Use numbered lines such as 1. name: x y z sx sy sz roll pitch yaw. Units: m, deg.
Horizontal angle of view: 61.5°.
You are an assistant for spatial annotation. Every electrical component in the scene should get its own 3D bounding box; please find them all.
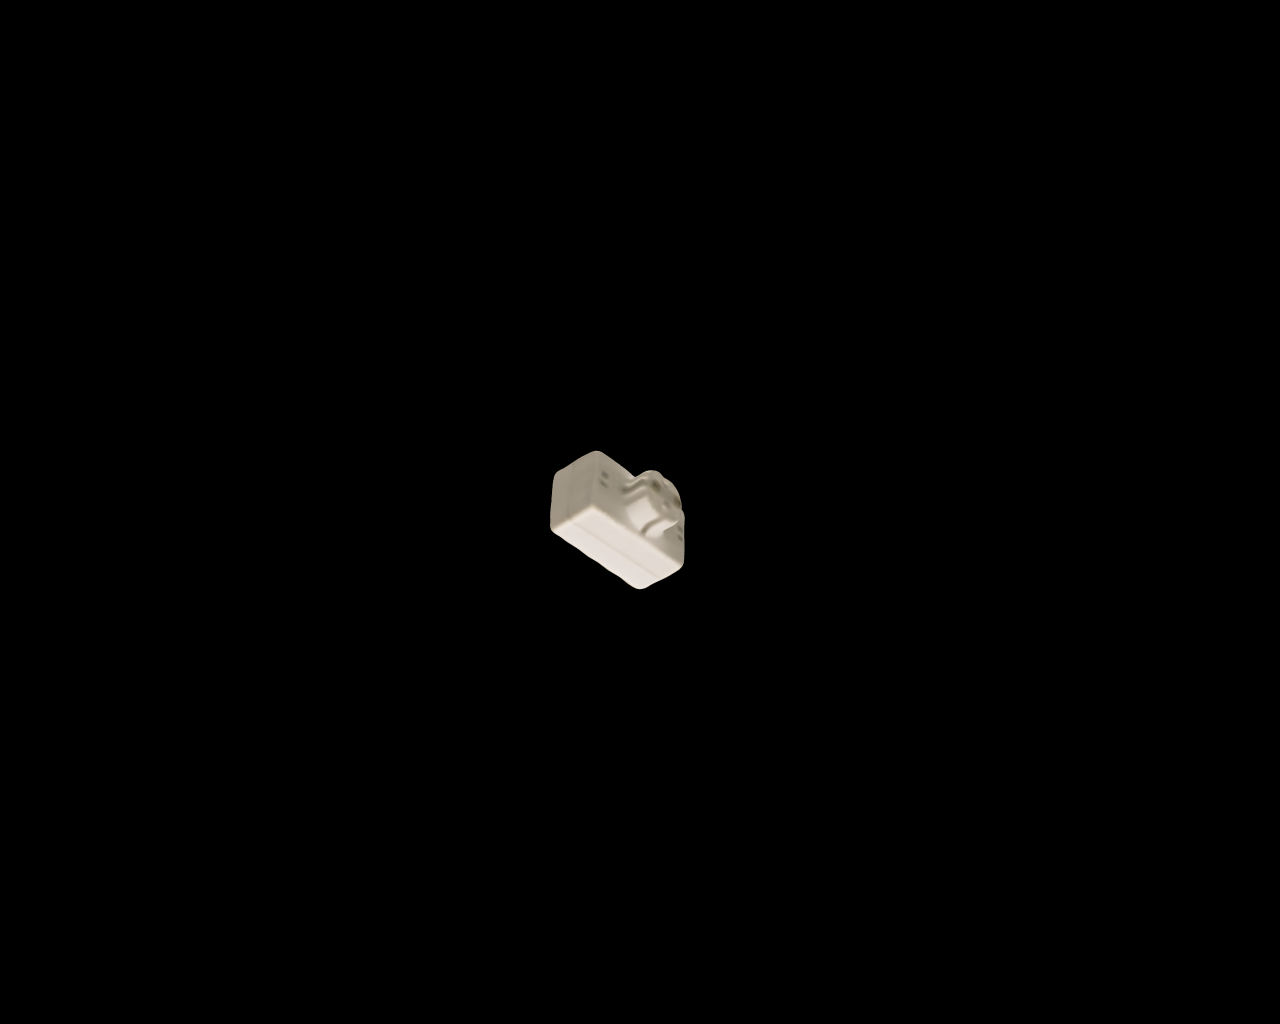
1. electrical component: 0.001 -0.003 0.650 0.075 0.047 0.083 -30 -49 31
